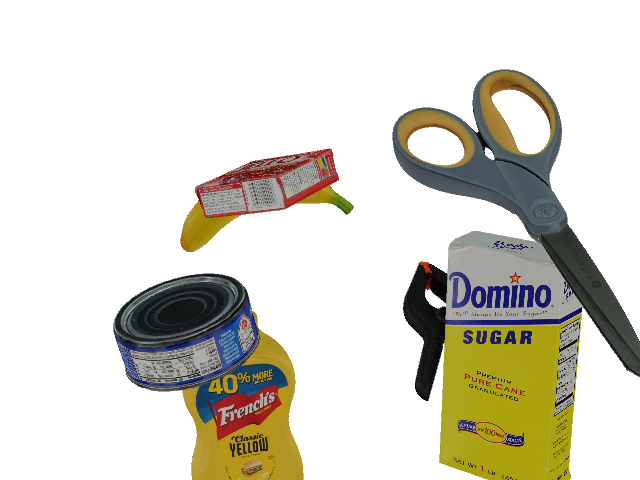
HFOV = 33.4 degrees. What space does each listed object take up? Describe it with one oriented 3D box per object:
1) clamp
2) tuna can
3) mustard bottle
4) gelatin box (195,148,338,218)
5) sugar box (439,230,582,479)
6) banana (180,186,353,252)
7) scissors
[{"bbox_3d":[0.143,0.091,1.097,0.120,0.171,0.039,2,-43,-12],"label":"clamp"},{"bbox_3d":[-0.082,0.054,0.654,0.086,0.034,0.086,-11,25,5],"label":"tuna can"},{"bbox_3d":[-0.068,0.135,0.912,0.096,0.192,0.058,-8,18,-12],"label":"mustard bottle"},{"bbox_3d":[-0.042,-0.045,0.842,0.089,0.030,0.073,-5,17,39],"label":"gelatin box"},{"bbox_3d":[0.136,0.088,0.771,0.093,0.176,0.048,11,21,37],"label":"sugar box"},{"bbox_3d":[-0.068,-0.034,1.041,0.198,0.069,0.037,-12,19,29],"label":"banana"},{"bbox_3d":[0.087,-0.012,0.512,0.096,0.201,0.016,-7,-43,6],"label":"scissors"}]
